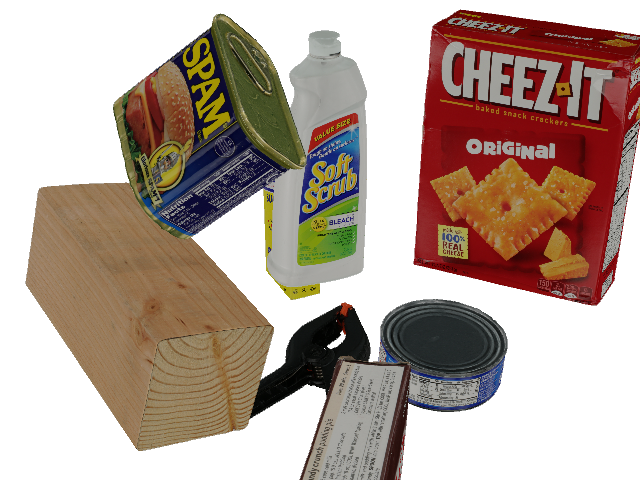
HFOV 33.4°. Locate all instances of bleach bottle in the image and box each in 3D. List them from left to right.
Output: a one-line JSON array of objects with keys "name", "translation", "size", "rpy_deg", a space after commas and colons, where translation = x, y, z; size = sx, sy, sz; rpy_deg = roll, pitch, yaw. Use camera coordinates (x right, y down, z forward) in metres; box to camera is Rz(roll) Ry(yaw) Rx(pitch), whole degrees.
[{"name": "bleach bottle", "translation": [-0.004, -0.081, 1.061], "size": [0.102, 0.251, 0.068], "rpy_deg": [-10, 28, -18]}]

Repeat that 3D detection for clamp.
[{"name": "clamp", "translation": [0.005, 0.121, 0.971], "size": [0.120, 0.039, 0.171], "rpy_deg": [17, 44, 26]}]

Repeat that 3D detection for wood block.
[{"name": "wood block", "translation": [-0.131, 0.045, 0.773], "size": [0.090, 0.091, 0.206], "rpy_deg": [-5, 33, -36]}]

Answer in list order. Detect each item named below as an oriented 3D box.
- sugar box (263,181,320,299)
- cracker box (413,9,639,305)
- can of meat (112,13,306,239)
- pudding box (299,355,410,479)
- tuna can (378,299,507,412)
[{"name": "sugar box", "translation": [-0.035, -0.028, 1.270], "size": [0.048, 0.176, 0.093], "rpy_deg": [-12, 26, -19]}, {"name": "cracker box", "translation": [0.167, -0.067, 0.872], "size": [0.164, 0.214, 0.072], "rpy_deg": [14, 28, 24]}, {"name": "can of meat", "translation": [-0.065, -0.063, 0.602], "size": [0.084, 0.102, 0.057], "rpy_deg": [-33, -38, 20]}, {"name": "pudding box", "translation": [0.014, 0.115, 0.464], "size": [0.039, 0.090, 0.113], "rpy_deg": [7, 24, 6]}, {"name": "tuna can", "translation": [0.082, 0.077, 0.724], "size": [0.086, 0.034, 0.086], "rpy_deg": [2, 31, -1]}]
